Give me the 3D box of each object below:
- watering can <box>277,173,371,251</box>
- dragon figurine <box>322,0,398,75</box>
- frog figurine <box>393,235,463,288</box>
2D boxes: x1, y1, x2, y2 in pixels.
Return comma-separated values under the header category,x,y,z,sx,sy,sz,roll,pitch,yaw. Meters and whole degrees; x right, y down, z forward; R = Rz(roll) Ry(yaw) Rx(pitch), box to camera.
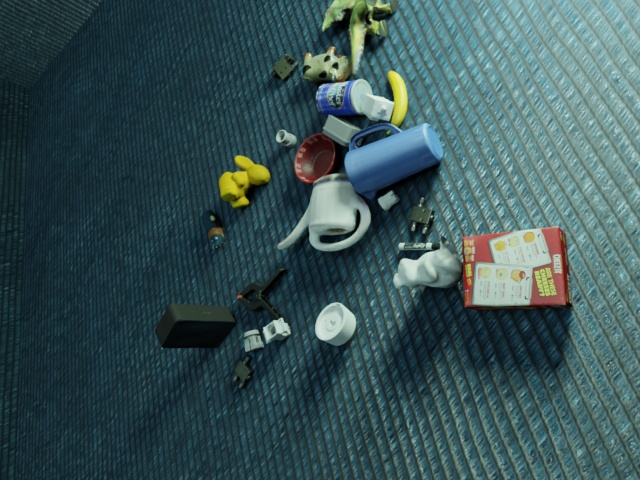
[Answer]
category,x,y,z,sx,sy,sz,roll,pitch,yaw
watering can,0.005,-0.075,1.497,0.346,0.227,0.103,-7,-19,41
dragon figurine,0.101,-0.696,1.615,0.121,0.413,0.244,31,-11,-40
frog figurine,0.254,0.078,1.216,0.159,0.123,0.137,-37,-6,3
